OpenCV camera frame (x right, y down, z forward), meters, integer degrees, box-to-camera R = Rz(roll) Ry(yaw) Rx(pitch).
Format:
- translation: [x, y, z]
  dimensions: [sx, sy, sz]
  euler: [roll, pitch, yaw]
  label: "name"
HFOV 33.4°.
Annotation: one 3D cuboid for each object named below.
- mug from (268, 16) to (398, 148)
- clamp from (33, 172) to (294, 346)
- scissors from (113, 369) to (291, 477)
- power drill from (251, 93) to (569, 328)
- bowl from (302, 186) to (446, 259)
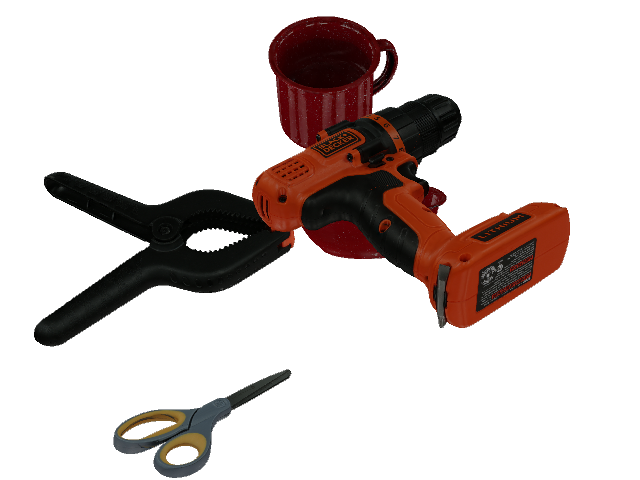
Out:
- translation: [0.014, -0.135, 0.916]
  dimensions: [0.117, 0.093, 0.081]
  euler: [-26, -34, -18]
  label: "mug"
- translation: [-0.128, -0.005, 0.851]
  dimensions: [0.210, 0.164, 0.036]
  euler: [-11, -36, -7]
  label: "clamp"
- translation: [-0.091, 0.169, 0.988]
  dimensions: [0.201, 0.016, 0.096]
  euler: [-12, 33, -31]
  label: "scissors"
- translation: [0.074, -0.029, 0.728]
  dimensions: [0.184, 0.057, 0.188]
  euler: [-30, 44, -28]
  label: "power drill"
- translation: [0.047, -0.019, 1.076]
  dimensions: [0.162, 0.055, 0.162]
  euler: [-2, 14, 0]
  label: "bowl"
